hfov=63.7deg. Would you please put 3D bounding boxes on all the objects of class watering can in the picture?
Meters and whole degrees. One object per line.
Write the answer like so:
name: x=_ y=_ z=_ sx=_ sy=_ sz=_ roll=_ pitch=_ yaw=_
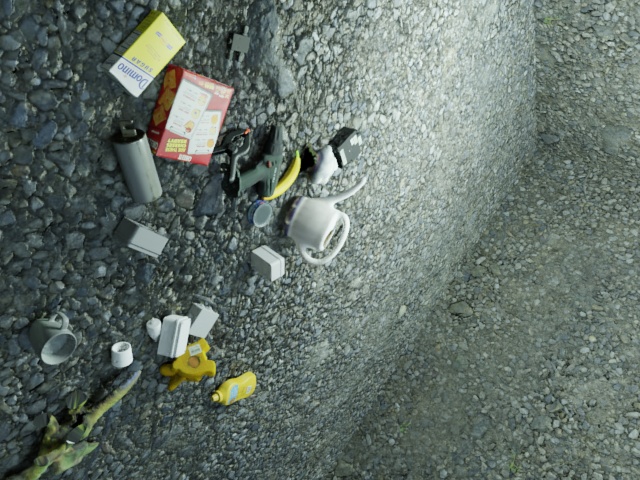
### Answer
watering can: x=0.005 y=-0.089 z=1.761 sx=0.348 sy=0.225 sz=0.103 roll=-65 pitch=167 yaw=-1

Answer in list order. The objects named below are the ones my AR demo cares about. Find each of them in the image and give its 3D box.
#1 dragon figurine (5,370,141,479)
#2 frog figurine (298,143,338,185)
dragon figurine: x=-0.667 y=0.537 z=1.416 sx=0.416 sy=0.123 sz=0.237 roll=-31 pitch=153 yaw=-37
frog figurine: x=0.014 y=-0.251 z=1.746 sx=0.159 sy=0.123 sz=0.138 roll=12 pitch=84 yaw=-44
